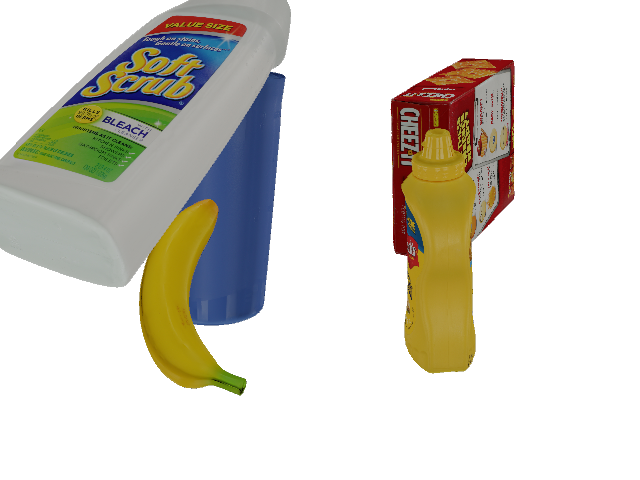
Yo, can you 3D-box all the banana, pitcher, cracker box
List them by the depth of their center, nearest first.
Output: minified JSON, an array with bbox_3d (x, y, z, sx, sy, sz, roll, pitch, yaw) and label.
[{"bbox_3d":[-0.103,0.041,0.806,0.069,0.198,0.037,4,-45,-18],"label":"banana"},{"bbox_3d":[-0.099,-0.049,1.040,0.149,0.243,0.145,-2,15,-17],"label":"pitcher"},{"bbox_3d":[0.142,-0.092,1.122,0.072,0.164,0.213,7,22,26],"label":"cracker box"}]

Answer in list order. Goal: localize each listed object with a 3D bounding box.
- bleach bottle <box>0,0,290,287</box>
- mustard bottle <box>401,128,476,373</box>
[{"bbox_3d":[-0.095,-0.089,0.644,0.103,0.250,0.068,17,-36,19],"label":"bleach bottle"},{"bbox_3d":[0.095,0.004,0.854,0.058,0.192,0.096,-3,25,0],"label":"mustard bottle"}]
